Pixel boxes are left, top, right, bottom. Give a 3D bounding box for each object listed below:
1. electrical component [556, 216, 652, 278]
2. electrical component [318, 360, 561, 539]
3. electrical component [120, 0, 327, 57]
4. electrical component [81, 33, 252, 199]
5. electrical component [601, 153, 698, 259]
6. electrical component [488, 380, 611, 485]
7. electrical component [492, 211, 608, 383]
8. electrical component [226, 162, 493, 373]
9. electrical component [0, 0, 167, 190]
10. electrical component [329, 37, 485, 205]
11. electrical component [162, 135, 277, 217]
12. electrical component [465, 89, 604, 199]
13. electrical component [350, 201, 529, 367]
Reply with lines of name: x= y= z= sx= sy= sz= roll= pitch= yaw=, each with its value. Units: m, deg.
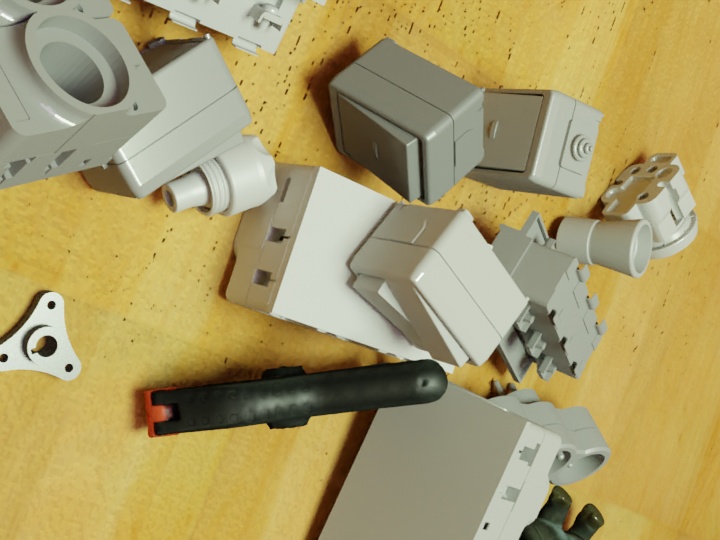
electrical component: x=0.181 y=-0.020 z=0.808 sx=0.044 sy=0.065 sz=0.044 roll=-20 pitch=114 yaw=-53
electrical component: x=0.042 y=0.168 z=0.694 sx=0.060 sy=0.105 sz=0.186 roll=28 pitch=87 yaw=-48
electrical component: x=-0.089 y=-0.166 z=0.576 sx=0.121 sy=0.078 sz=0.063 roll=16 pitch=110 yaw=-38
electrical component: x=-0.115 y=-0.076 z=0.573 sx=0.096 sy=0.062 sz=0.061 roll=-40 pitch=119 yaw=-26
electrical component: x=0.232 y=-0.046 z=0.849 sx=0.078 sy=0.058 sz=0.057 roll=-45 pitch=119 yaw=-23
electrical component: x=0.120 y=0.112 z=0.790 sx=0.138 sy=0.073 sz=0.052 roll=13 pitch=131 yaw=-43
electrical component: x=0.127 y=0.026 z=0.751 sx=0.078 sy=0.063 sz=0.121 roll=-57 pitch=147 yaw=-16
electrical component: x=0.000 y=0.000 z=0.675 sx=0.150 sy=0.062 sz=0.089 roll=22 pitch=84 yaw=-38
electrical component: x=-0.162 y=-0.118 z=0.474 sx=0.089 sy=0.062 sz=0.150 roll=-26 pitch=85 yaw=-54
electrical component: x=0.022 y=-0.092 z=0.660 sx=0.061 sy=0.096 sz=0.061 roll=-42 pitch=150 yaw=-25
electrical component: x=-0.082 y=-0.051 z=0.615 sx=0.062 sy=0.043 sz=0.043 roll=-24 pitch=112 yaw=-31
electrical component: x=0.114 y=-0.087 z=0.726 sx=0.061 sy=0.096 sz=0.061 roll=15 pitch=89 yaw=-39
electrical component: x=0.048 y=0.015 z=0.634 sx=0.061 sy=0.062 sz=0.096 roll=-51 pitch=124 yaw=-19
